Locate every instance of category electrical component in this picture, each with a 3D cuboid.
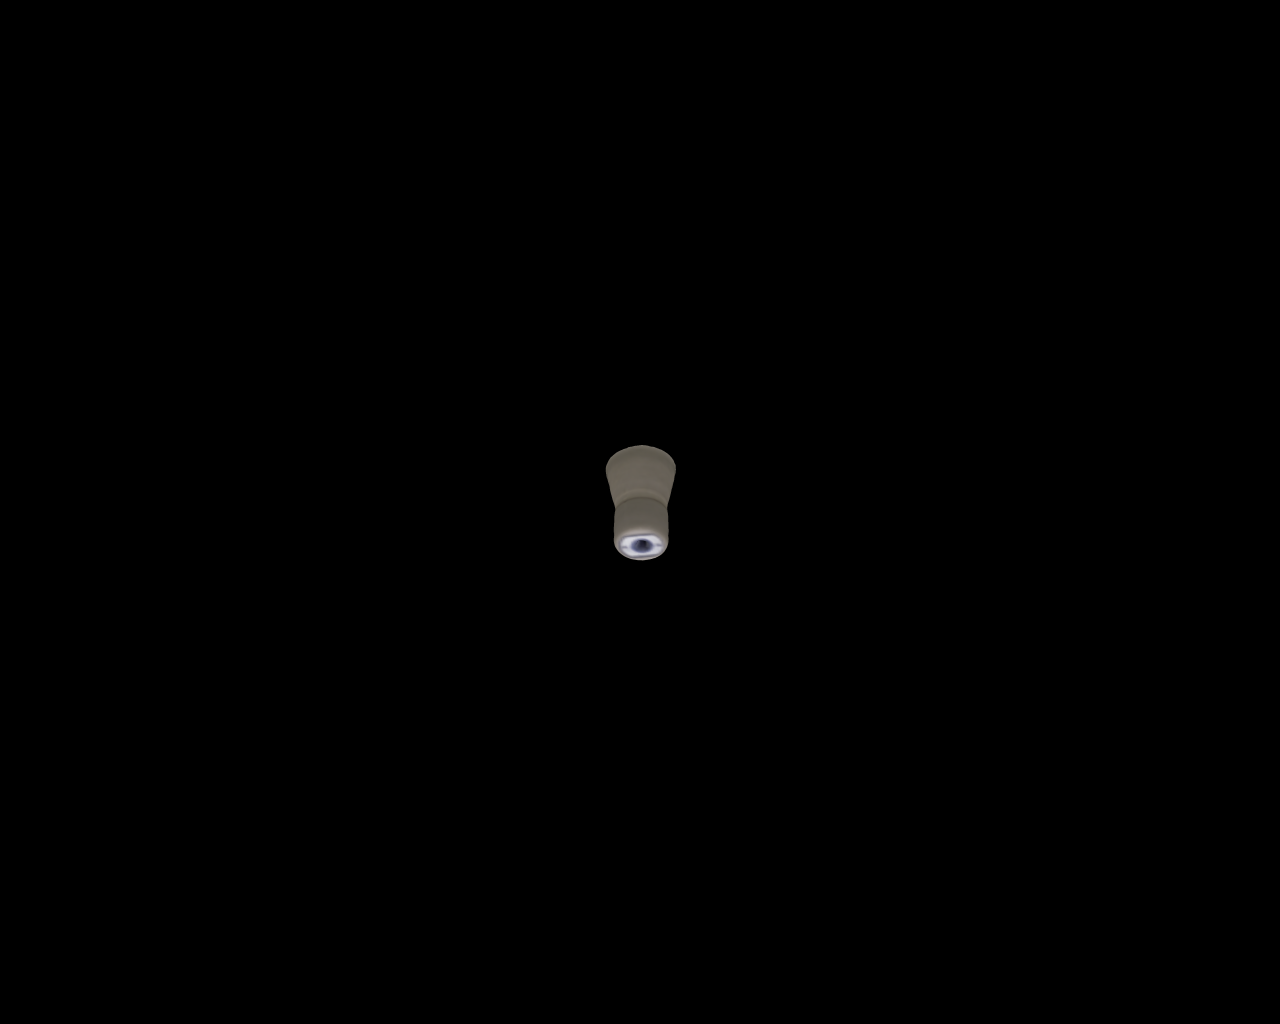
[{"bbox_3d":[0.001,-0.003,0.650,0.044,0.065,0.044,0,-39,0],"label":"electrical component"}]
